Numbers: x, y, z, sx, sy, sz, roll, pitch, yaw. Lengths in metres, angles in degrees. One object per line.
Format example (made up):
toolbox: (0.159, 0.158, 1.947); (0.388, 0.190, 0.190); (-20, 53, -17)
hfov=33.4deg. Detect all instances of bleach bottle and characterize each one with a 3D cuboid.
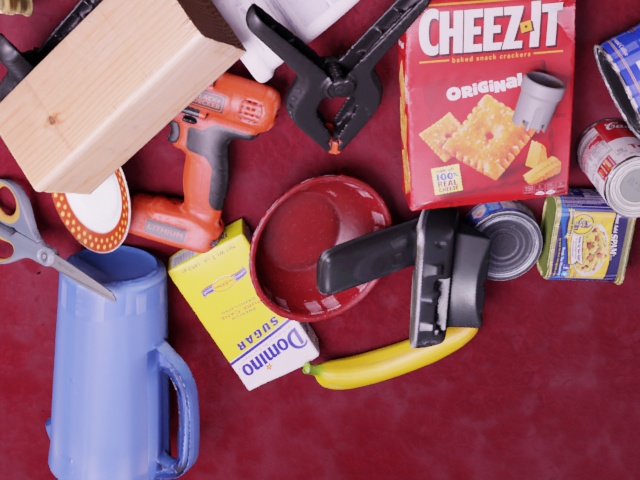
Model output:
bleach bottle: (0.018, -0.257, 0.980); (0.251, 0.068, 0.102); (-33, 118, 9)

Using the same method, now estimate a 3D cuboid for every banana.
banana: (0.079, 0.132, 1.182); (0.197, 0.069, 0.037); (-16, 75, -4)

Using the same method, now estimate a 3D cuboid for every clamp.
clamp: (0.005, -0.155, 0.991); (0.164, 0.036, 0.210); (-5, 146, -14)
clamp: (-0.252, -0.165, 0.984); (0.120, 0.172, 0.039); (-33, 85, -27)

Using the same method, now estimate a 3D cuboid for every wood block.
wood block: (-0.179, -0.139, 0.943); (0.206, 0.090, 0.091); (-39, 77, 18)

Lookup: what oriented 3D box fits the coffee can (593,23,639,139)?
coffee can: (0.350, -0.174, 1.022); (0.140, 0.103, 0.102); (-27, 116, 9)

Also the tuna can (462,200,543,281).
tuna can: (0.193, 0.000, 1.137); (0.086, 0.034, 0.086); (-2, 117, -3)

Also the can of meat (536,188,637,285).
can of meat: (0.280, -0.005, 1.128); (0.084, 0.057, 0.102); (2, 117, -3)

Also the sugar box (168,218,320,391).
sugar box: (-0.080, 0.072, 1.147); (0.093, 0.048, 0.176); (-27, 114, 10)

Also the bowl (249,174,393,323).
bowl: (-0.007, 0.001, 1.095); (0.161, 0.055, 0.162); (-10, 116, -22)

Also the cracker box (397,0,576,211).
cracker box: (0.161, -0.142, 1.042); (0.164, 0.072, 0.214); (-5, 116, -2)

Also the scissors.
scissors: (-0.272, -0.005, 1.051); (0.202, 0.016, 0.096); (11, 101, 31)

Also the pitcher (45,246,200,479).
pitcher: (-0.209, 0.136, 1.122); (0.149, 0.145, 0.243); (-3, 115, -19)

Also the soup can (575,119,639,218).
soup can: (0.303, -0.073, 1.070); (0.068, 0.102, 0.068); (-1, 117, -3)

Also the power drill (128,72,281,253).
power drill: (-0.145, -0.090, 1.048); (0.184, 0.057, 0.188); (18, 118, 2)
